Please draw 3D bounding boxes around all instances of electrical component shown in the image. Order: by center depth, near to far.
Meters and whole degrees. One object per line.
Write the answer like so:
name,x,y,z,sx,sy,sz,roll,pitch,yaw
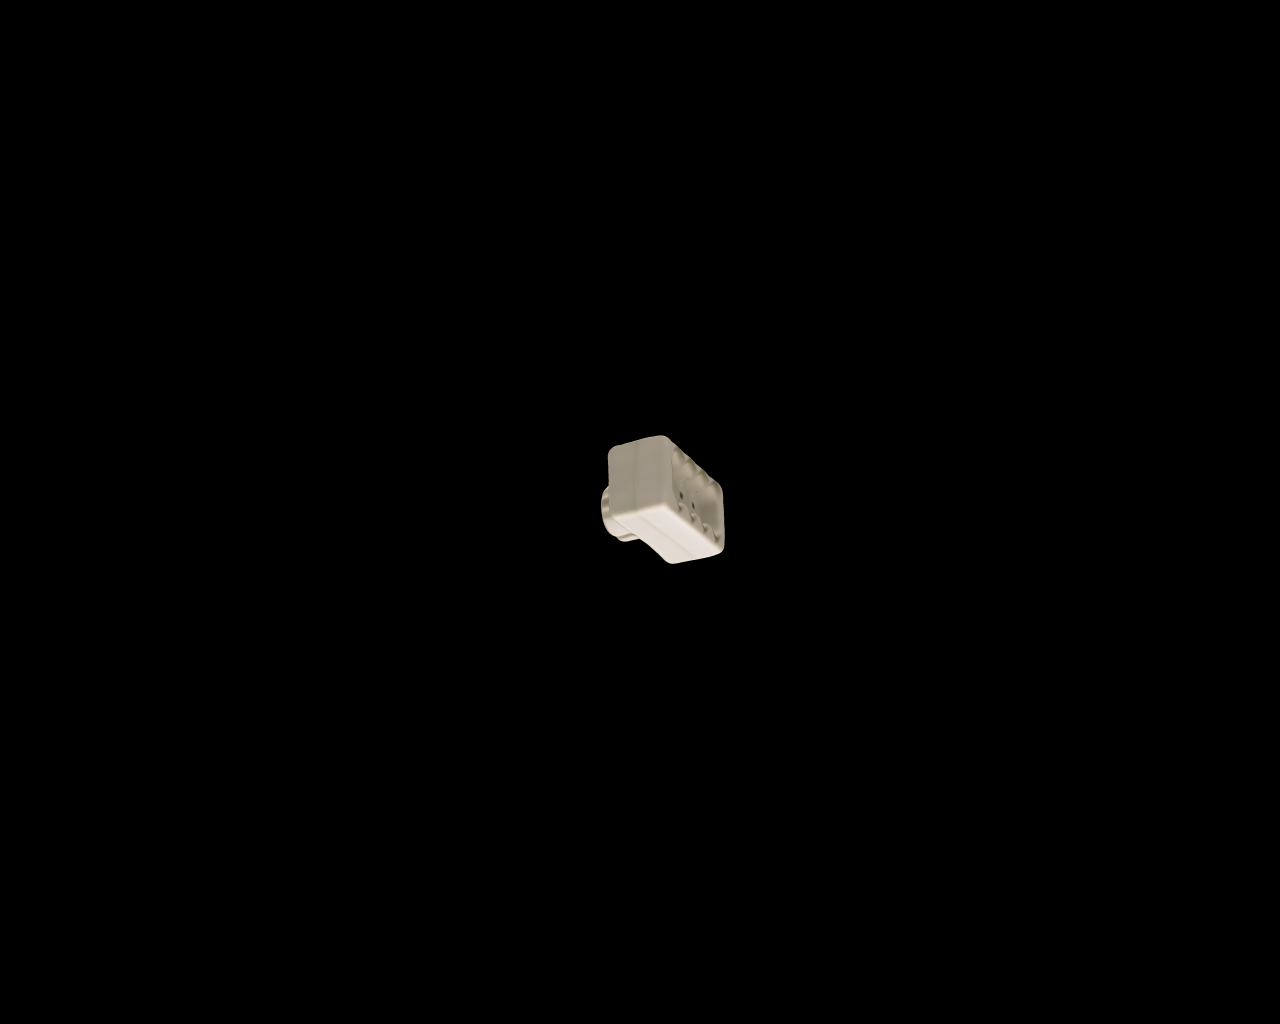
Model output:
electrical component,0.001,-0.003,0.650,0.075,0.047,0.083,-12,-27,25
